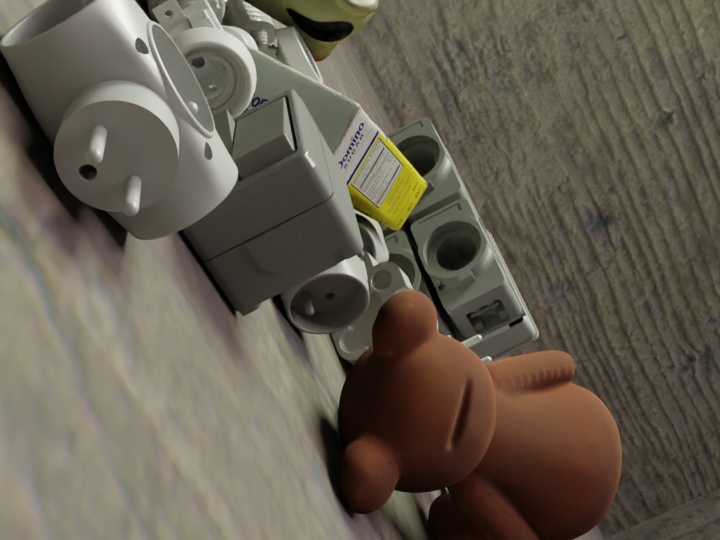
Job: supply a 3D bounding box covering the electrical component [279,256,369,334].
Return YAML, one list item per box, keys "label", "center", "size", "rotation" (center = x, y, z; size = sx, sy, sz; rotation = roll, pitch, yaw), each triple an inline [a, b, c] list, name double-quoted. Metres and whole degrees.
- label: "electrical component"
  center: [-0.032, -0.019, 0.559]
  size: [0.079, 0.043, 0.077]
  rotation: [57, 10, -44]

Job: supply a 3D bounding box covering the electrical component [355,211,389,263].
- label: "electrical component"
  center: [0.000, 0.000, 0.715]
  size: [0.079, 0.043, 0.077]
  rotation: [63, 7, -5]

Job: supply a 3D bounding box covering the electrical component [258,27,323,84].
- label: "electrical component"
  center: [-0.058, -0.127, 0.700]
  size: [0.048, 0.055, 0.066]
  rotation: [64, 7, -1]

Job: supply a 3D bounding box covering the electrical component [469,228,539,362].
- label: "electrical component"
  center: [0.075, 0.028, 0.893]
  size: [0.108, 0.109, 0.056]
  rotation: [67, 11, 25]

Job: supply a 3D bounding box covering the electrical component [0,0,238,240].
- label: "electrical component"
  center: [-0.075, -0.044, 0.339]
  size: [0.077, 0.044, 0.079]
  rotation: [60, 8, -30]

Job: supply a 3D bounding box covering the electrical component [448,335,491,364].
- label: "electrical component"
  center: [0.052, 0.068, 0.728]
  size: [0.052, 0.074, 0.138]
  rotation: [55, 12, -50]

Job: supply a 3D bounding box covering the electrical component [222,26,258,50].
- label: "electrical component"
  center: [-0.080, -0.124, 0.621]
  size: [0.035, 0.035, 0.061]
  rotation: [63, 10, -5]

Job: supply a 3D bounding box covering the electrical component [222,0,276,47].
- label: "electrical component"
  center: [-0.086, -0.194, 0.780]
  size: [0.081, 0.043, 0.043]
  rotation: [66, 8, 15]

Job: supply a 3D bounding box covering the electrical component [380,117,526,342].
- label: "electrical component"
  center: [0.043, -0.026, 0.854]
  size: [0.060, 0.105, 0.186]
  rotation: [52, 14, -50]

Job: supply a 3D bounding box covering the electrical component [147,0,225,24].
- label: "electrical component"
  center: [-0.091, -0.138, 0.566]
  size: [0.040, 0.040, 0.078]
  rotation: [56, 11, -48]

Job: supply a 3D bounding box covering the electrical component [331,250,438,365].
- label: "electrical component"
  center: [0.015, 0.033, 0.656]
  size: [0.078, 0.058, 0.057]
  rotation: [67, 11, 26]

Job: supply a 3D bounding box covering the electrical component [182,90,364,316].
- label: "electrical component"
  center: [-0.043, -0.038, 0.477]
  size: [0.061, 0.062, 0.096]
  rotation: [60, 8, -29]

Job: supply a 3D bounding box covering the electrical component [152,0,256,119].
- label: "electrical component"
  center: [-0.076, -0.096, 0.512]
  size: [0.066, 0.048, 0.055]
  rotation: [60, 1, -30]
